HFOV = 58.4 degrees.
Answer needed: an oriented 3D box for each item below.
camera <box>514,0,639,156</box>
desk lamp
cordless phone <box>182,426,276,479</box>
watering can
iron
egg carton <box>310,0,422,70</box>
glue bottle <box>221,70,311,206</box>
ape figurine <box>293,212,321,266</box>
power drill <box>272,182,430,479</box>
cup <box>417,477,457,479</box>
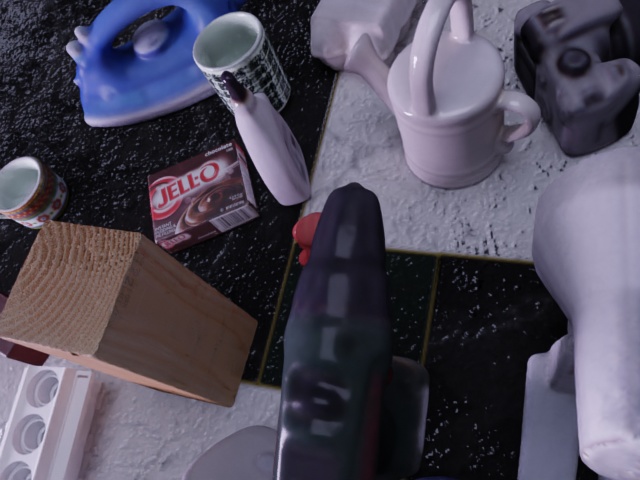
[{"bbox_3d":[0.262,-0.175,0.525,0.136,0.101,0.143,-20,61,8],"label":"camera"},{"bbox_3d":[0.191,0.077,0.363,0.117,0.214,0.203,5,67,20],"label":"desk lamp"},{"bbox_3d":[-0.047,0.193,0.400,0.147,0.185,0.094,29,77,27],"label":"cordless phone"},{"bbox_3d":[0.103,-0.135,0.503,0.172,0.194,0.101,1,66,18],"label":"watering can"},{"bbox_3d":[-0.205,-0.235,0.678,0.258,0.142,0.118,-27,60,4],"label":"iron"},{"bbox_3d":[0.055,-0.259,0.649,0.107,0.069,0.150,18,72,24],"label":"egg carton"},{"bbox_3d":[-0.054,-0.103,0.550,0.037,0.173,0.078,-16,62,10],"label":"glue bottle"},{"bbox_3d":[0.005,0.002,0.528,0.076,0.092,0.077,-19,61,9],"label":"ape figurine"},{"bbox_3d":[0.026,0.104,0.406,0.075,0.209,0.230,2,66,19],"label":"power drill"},{"bbox_3d":[0.094,0.226,0.392,0.091,0.095,0.117,-27,60,4],"label":"cup"}]
